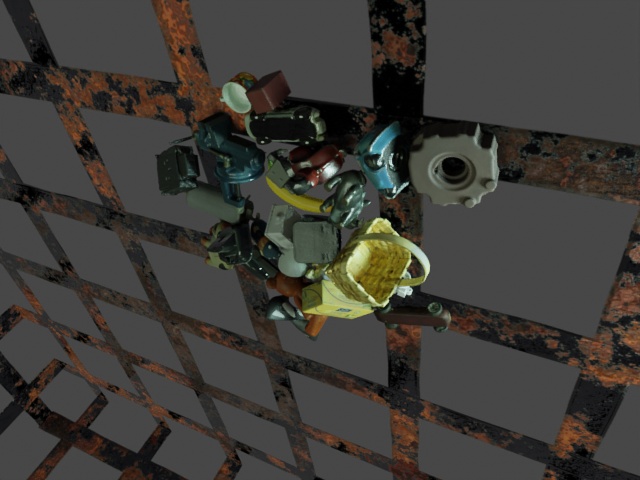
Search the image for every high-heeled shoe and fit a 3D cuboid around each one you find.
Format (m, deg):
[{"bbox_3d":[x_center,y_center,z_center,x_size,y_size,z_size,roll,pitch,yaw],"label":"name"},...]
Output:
[{"bbox_3d":[-0.078,0.253,1.602,0.086,0.145,0.248,-1,127,37],"label":"high-heeled shoe"}]

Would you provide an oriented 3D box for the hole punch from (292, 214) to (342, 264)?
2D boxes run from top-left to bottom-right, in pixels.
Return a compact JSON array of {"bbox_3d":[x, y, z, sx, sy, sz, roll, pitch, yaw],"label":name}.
[{"bbox_3d":[-0.003,-0.004,1.325,0.116,0.092,0.142,2,103,9],"label":"hole punch"}]

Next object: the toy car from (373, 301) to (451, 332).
[{"bbox_3d":[0.238,0.193,1.392,0.202,0.053,0.089,-1,140,31],"label":"toy car"}]

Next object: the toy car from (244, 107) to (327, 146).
[{"bbox_3d":[-0.076,-0.248,1.165,0.202,0.056,0.073,6,127,29],"label":"toy car"}]

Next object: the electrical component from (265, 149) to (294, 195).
[{"bbox_3d":[-0.081,-0.164,1.255,0.102,0.045,0.078,37,133,0],"label":"electrical component"}]

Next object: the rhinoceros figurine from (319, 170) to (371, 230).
[{"bbox_3d":[0.060,-0.085,1.192,0.073,0.112,0.190,38,154,20],"label":"rhinoceros figurine"}]

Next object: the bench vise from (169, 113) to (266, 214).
[{"bbox_3d":[-0.222,-0.173,1.294,0.224,0.129,0.240,16,131,21],"label":"bench vise"}]

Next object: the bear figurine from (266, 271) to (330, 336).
[{"bbox_3d":[-0.055,0.159,1.514,0.196,0.120,0.131,30,144,8],"label":"bear figurine"}]

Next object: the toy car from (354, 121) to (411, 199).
[{"bbox_3d":[0.124,-0.166,1.083,0.103,0.109,0.161,30,158,42],"label":"toy car"}]

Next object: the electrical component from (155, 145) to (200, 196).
[{"bbox_3d":[-0.368,-0.182,1.394,0.134,0.058,0.114,-13,86,43],"label":"electrical component"}]

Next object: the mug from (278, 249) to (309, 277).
[{"bbox_3d":[-0.074,0.027,1.432,0.110,0.081,0.107,31,132,21],"label":"mug"}]

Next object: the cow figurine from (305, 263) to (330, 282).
[{"bbox_3d":[0.046,0.080,1.400,0.098,0.068,0.167,41,144,-17],"label":"cow figurine"}]

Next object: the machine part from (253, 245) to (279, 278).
[{"bbox_3d":[-0.155,0.074,1.560,0.139,0.039,0.084,44,134,-9],"label":"machine part"}]

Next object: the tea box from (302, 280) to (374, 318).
[{"bbox_3d":[0.047,0.158,1.414,0.169,0.068,0.098,13,155,-31],"label":"tea box"}]

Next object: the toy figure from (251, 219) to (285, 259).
[{"bbox_3d":[-0.140,0.004,1.405,0.064,0.155,0.057,7,122,-30],"label":"toy figure"}]

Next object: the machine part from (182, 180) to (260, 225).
[{"bbox_3d":[-0.267,-0.097,1.434,0.243,0.079,0.079,22,139,14],"label":"machine part"}]

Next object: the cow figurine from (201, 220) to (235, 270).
[{"bbox_3d":[-0.272,0.016,1.546,0.127,0.085,0.194,22,143,11],"label":"cow figurine"}]

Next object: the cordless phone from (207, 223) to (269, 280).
[{"bbox_3d":[-0.190,0.046,1.411,0.184,0.089,0.147,45,152,-21],"label":"cordless phone"}]

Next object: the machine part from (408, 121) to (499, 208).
[{"bbox_3d":[0.253,-0.142,1.023,0.180,0.056,0.179,13,134,14],"label":"machine part"}]

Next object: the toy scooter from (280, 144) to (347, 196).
[{"bbox_3d":[-0.011,-0.164,1.142,0.135,0.184,0.075,-33,116,5],"label":"toy scooter"}]
